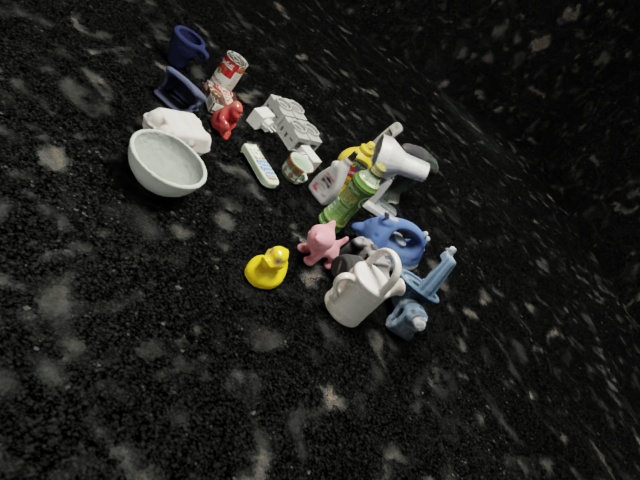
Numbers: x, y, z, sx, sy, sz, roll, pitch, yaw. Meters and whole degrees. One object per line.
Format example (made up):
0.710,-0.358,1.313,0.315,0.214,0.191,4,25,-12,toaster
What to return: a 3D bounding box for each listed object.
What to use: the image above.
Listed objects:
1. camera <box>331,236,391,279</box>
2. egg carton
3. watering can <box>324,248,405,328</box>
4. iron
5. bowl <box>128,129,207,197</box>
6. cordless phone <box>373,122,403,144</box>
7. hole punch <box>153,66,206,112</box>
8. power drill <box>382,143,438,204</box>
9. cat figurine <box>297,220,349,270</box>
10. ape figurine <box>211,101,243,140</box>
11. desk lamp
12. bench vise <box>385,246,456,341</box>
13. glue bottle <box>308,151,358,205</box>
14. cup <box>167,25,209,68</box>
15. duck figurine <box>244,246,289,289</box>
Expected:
0.092,0.054,1.367,0.137,0.100,0.143,11,43,-43,camera
-0.318,-0.237,1.280,0.151,0.069,0.107,-4,53,-52,egg carton
0.110,0.095,1.244,0.173,0.193,0.100,-6,55,-52,watering can
0.215,0.000,1.539,0.259,0.141,0.118,17,39,-37,iron
-0.318,-0.142,1.156,0.168,0.074,0.167,30,32,-21,bowl
0.208,-0.283,1.846,0.094,0.184,0.147,13,41,-41,cordless phone
-0.336,-0.373,1.410,0.109,0.091,0.101,41,30,-3,hole punch
0.268,-0.209,1.800,0.230,0.208,0.075,0,50,-50,power drill
0.012,0.005,1.318,0.128,0.117,0.067,9,44,-44,cat figurine
-0.230,-0.315,1.460,0.076,0.092,0.078,50,31,12,ape figurine
0.206,-0.181,1.686,0.204,0.213,0.118,33,31,-16,desk lamp
0.254,0.126,1.349,0.122,0.219,0.207,23,35,-30,bench vise
0.043,-0.175,1.526,0.078,0.173,0.037,51,31,14,glue bottle
-0.359,-0.504,1.543,0.118,0.094,0.092,43,30,0,cup
-0.095,0.047,1.170,0.077,0.086,0.105,52,31,15,duck figurine
